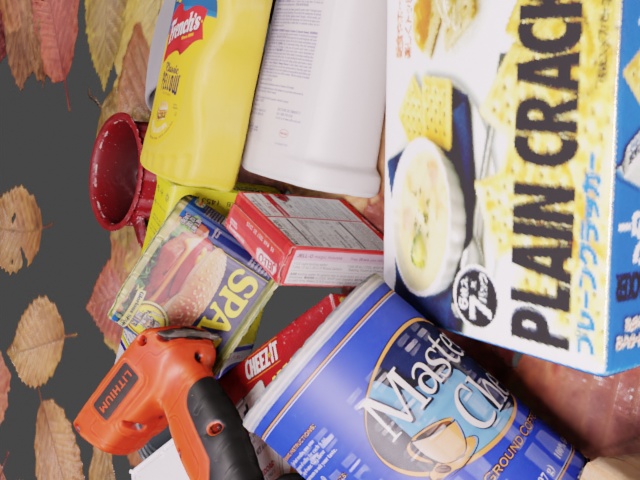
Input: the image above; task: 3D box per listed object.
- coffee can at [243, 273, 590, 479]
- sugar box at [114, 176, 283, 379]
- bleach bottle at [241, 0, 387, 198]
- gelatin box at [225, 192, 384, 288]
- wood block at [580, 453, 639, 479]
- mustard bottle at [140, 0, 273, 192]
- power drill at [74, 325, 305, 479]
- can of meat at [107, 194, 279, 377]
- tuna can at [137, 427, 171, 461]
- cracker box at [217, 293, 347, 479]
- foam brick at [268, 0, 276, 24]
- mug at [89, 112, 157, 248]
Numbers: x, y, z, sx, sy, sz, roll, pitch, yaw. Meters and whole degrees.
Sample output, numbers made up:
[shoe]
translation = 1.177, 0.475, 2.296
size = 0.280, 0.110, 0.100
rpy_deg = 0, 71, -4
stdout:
[coffee can]
translation = 0.047, 0.100, 0.533
size = 0.140, 0.102, 0.103
rpy_deg = 41, 126, 8
[sugar box]
translation = -0.088, 0.043, 0.776
size = 0.048, 0.093, 0.176
rpy_deg = 39, 118, 61
[bleach bottle]
translation = 0.014, -0.159, 0.686
size = 0.103, 0.067, 0.251
rpy_deg = 20, 101, 53
[gelatin box]
translation = -0.005, 0.001, 0.672
size = 0.073, 0.089, 0.030
rpy_deg = 44, 123, 46
[wood block]
translation = 0.190, 0.166, 0.394
size = 0.206, 0.090, 0.090
rpy_deg = 31, 111, 51
[mustard bottle]
translation = -0.069, -0.133, 0.704
size = 0.096, 0.058, 0.192
rpy_deg = 29, 108, 61
[power drill]
translation = -0.076, 0.159, 0.634
size = 0.185, 0.057, 0.188
rpy_deg = -51, 58, 22
[can of meat]
translation = -0.080, 0.032, 0.706
size = 0.102, 0.084, 0.057
rpy_deg = -55, 4, 13
[tuna can]
translation = -0.119, 0.141, 0.862
size = 0.086, 0.033, 0.086
rpy_deg = -7, 81, 53
[cracker box]
translation = 0.012, 0.163, 0.652
size = 0.164, 0.071, 0.214
rpy_deg = -40, 56, 44
[foam brick]
translation = -0.026, -0.191, 0.748
size = 0.051, 0.052, 0.078
rpy_deg = 20, 104, 52
[mug]
translation = -0.125, -0.040, 0.845
size = 0.093, 0.081, 0.117
rpy_deg = -39, 57, 45
